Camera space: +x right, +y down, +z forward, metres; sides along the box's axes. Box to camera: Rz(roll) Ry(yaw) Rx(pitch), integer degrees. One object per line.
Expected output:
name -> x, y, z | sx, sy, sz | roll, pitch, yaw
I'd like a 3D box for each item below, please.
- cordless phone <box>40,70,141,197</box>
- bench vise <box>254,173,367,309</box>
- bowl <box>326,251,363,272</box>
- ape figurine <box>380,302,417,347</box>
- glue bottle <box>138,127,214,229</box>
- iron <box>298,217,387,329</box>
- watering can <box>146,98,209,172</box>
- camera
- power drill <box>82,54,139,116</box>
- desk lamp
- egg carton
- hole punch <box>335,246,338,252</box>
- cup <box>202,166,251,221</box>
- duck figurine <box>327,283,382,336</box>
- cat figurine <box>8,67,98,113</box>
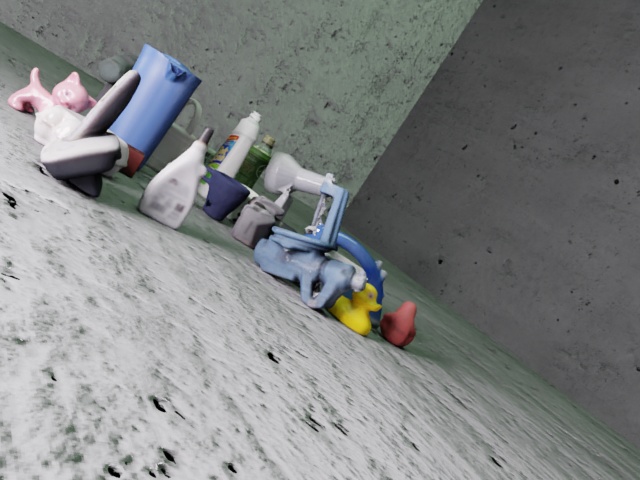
cordless phone -> -0.318, -0.168, 0.827 | 0.094, 0.185, 0.147 | 30, 6, -32
bench vise -> 0.010, 0.003, 1.045 | 0.207, 0.219, 0.121 | 33, 5, 1
bowl -> 0.051, 0.087, 1.313 | 0.167, 0.074, 0.167 | 33, 5, -3
ape figurine -> 0.169, 0.169, 1.178 | 0.077, 0.092, 0.076 | 34, 5, 12
glue bottle -> -0.219, -0.106, 0.925 | 0.078, 0.173, 0.037 | 30, 6, -28
iron -> 0.052, 0.062, 1.182 | 0.259, 0.141, 0.118 | 32, 5, -11
watering can -> -0.349, -0.257, 1.402 | 0.100, 0.194, 0.173 | 35, 5, 17
camera -> -0.109, -0.027, 1.249 | 0.137, 0.101, 0.143 | 33, 5, -5
power drill -> -0.492, -0.357, 1.379 | 0.076, 0.208, 0.229 | 32, 5, -7
desk lamp -> -0.085, -0.120, 1.621 | 0.203, 0.213, 0.118 | 34, 5, 13
egg carton -> -0.398, -0.166, 0.964 | 0.107, 0.069, 0.151 | 35, 6, 23
hole punch -> -0.025, 0.021, 1.367 | 0.101, 0.091, 0.109 | 35, 6, 24
cup -> -0.223, -0.097, 1.243 | 0.118, 0.095, 0.091 | 32, 5, -10
duck figurine -> 0.069, 0.118, 1.082 | 0.104, 0.086, 0.078 | 36, 6, 25
cat figurine -> -0.494, -0.270, 1.077 | 0.128, 0.117, 0.067 | 33, 5, -7
